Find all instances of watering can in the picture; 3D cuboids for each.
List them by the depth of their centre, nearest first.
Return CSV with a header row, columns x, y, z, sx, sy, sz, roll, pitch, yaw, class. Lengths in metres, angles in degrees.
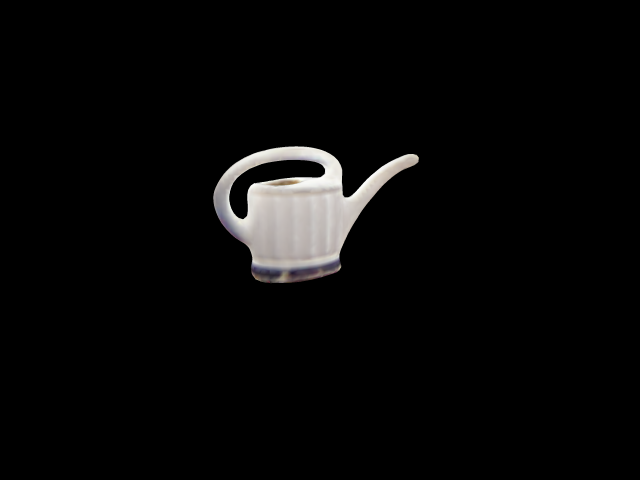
x,y,z,sx,sy,sz,roll,pitch,yaw,class
0.003,-0.043,0.850,0.348,0.222,0.105,-4,15,-15,watering can
